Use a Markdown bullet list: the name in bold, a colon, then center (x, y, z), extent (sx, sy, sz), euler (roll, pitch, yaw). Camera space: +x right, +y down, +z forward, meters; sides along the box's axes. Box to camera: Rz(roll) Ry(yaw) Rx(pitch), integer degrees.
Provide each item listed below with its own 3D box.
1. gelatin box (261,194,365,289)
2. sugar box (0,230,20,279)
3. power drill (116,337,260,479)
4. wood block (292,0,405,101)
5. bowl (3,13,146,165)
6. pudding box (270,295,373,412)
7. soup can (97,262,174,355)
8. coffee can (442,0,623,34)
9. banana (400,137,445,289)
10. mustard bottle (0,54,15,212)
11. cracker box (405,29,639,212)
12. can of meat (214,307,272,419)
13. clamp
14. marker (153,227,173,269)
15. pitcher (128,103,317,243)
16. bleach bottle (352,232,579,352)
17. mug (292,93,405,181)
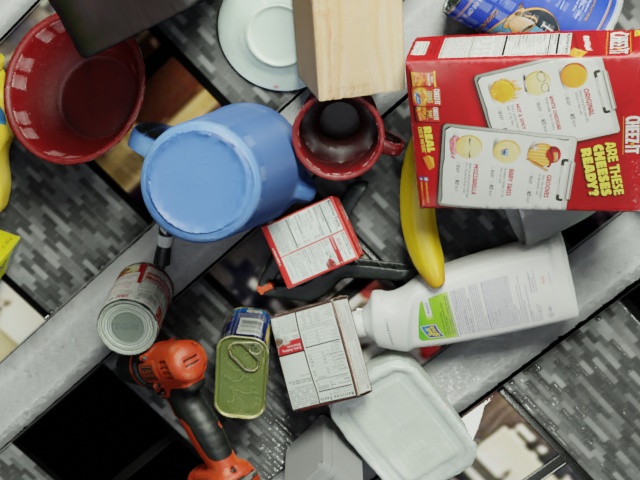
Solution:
- **gelatin box**: center (-0.007, 0.001, 1.141), extent (0.089, 0.030, 0.073), euler (-24, 90, 14)
- **sugar box**: center (-0.427, -0.002, 1.162), extent (0.176, 0.093, 0.048), euler (22, 109, -6)
- **power drill**: center (-0.152, 0.198, 1.184), extent (0.057, 0.185, 0.187), euler (-30, 98, -30)
- **wood block**: center (0.024, -0.248, 1.013), extent (0.090, 0.091, 0.206), euler (-9, 116, -11)
- **bowl**: center (-0.240, -0.152, 1.093), extent (0.162, 0.055, 0.162), euler (-2, 83, 17)
- **pudding box**: center (0.000, 0.127, 1.185), extent (0.090, 0.039, 0.113), euler (-17, 86, 30)
- **soup can**: center (-0.202, 0.075, 1.176), extent (0.068, 0.102, 0.068), euler (1, 112, 2)
- **coffee can**: center (0.205, -0.229, 1.034), extent (0.140, 0.102, 0.103), euler (29, 110, -9)
- **banana**: center (0.114, -0.049, 1.131), extent (0.037, 0.070, 0.198), euler (-7, 110, -42)
- **mustard bottle**: center (-0.366, -0.126, 1.129), extent (0.096, 0.058, 0.192), euler (17, 111, 0)
- **cracker box**: center (0.196, -0.112, 1.014), extent (0.214, 0.072, 0.164), euler (1, 125, 16)
- **can of meat**: center (-0.084, 0.136, 1.204), extent (0.057, 0.084, 0.102), euler (5, 112, 2)
- **clamp**: center (0.014, 0.025, 1.178), extent (0.172, 0.039, 0.120), euler (-34, 93, 17)
- **marker**: center (-0.168, -0.023, 1.180), extent (0.020, 0.020, 0.121), euler (11, 111, -1)
- **pitcher**: center (-0.102, -0.069, 1.034), extent (0.149, 0.242, 0.145), euler (-22, 95, 9)
- **bleach bottle**: center (0.150, 0.063, 1.176), extent (0.251, 0.068, 0.102), euler (-12, 109, 10)
- **mug**: center (0.031, -0.114, 1.100), extent (0.117, 0.081, 0.093), euler (15, 111, -3)
